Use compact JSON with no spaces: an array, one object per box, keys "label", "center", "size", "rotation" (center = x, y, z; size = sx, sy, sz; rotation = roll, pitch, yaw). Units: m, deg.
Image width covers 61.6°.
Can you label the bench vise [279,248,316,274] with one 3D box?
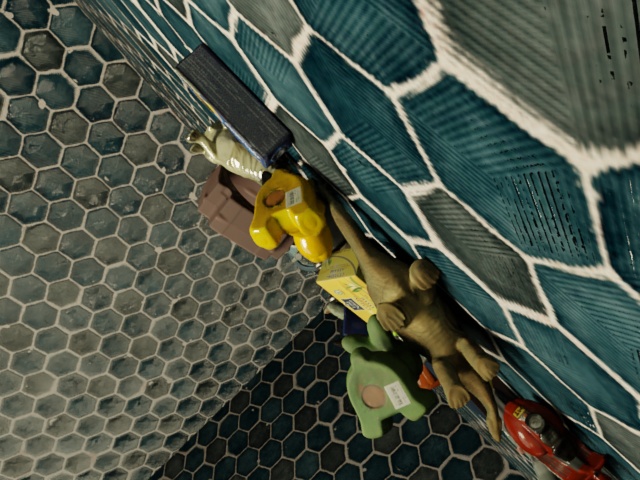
[{"label":"bench vise","center":[-0.058,0.006,1.443],"size":[0.223,0.129,0.240],"rotation":[39,-167,-1]}]

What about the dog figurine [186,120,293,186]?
[{"label":"dog figurine","center":[-0.139,-0.157,1.023],"size":[0.190,0.121,0.172],"rotation":[39,-173,-3]}]

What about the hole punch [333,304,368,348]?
[{"label":"hole punch","center":[0.103,0.189,1.201],"size":[0.142,0.092,0.116],"rotation":[9,-164,-3]}]

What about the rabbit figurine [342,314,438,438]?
[{"label":"rabbit figurine","center":[0.102,0.204,0.844],"size":[0.159,0.121,0.170],"rotation":[51,-158,10]}]

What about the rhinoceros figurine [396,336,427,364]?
[{"label":"rhinoceros figurine","center":[0.169,0.177,1.131],"size":[0.190,0.112,0.073],"rotation":[58,154,28]}]

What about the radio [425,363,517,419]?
[{"label":"radio","center":[0.292,0.278,1.103],"size":[0.131,0.073,0.229],"rotation":[48,173,-5]}]

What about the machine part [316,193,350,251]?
[{"label":"machine part","center":[-0.013,-0.045,1.036],"size":[0.243,0.079,0.079],"rotation":[45,175,16]}]

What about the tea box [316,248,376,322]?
[{"label":"tea box","center":[0.087,0.087,0.984],"size":[0.098,0.068,0.169],"rotation":[-15,137,43]}]

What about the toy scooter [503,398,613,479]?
[{"label":"toy scooter","center":[0.360,0.311,0.795],"size":[0.184,0.075,0.135],"rotation":[42,175,9]}]

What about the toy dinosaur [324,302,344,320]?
[{"label":"toy dinosaur","center":[0.124,0.157,1.336],"size":[0.192,0.131,0.404],"rotation":[29,162,8]}]

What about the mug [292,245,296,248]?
[{"label":"mug","center":[-0.033,-0.028,1.217],"size":[0.107,0.109,0.080],"rotation":[31,162,21]}]

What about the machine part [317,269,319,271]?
[{"label":"machine part","center":[-0.002,-0.003,1.144],"size":[0.039,0.084,0.138],"rotation":[0,120,27]}]

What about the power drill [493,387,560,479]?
[{"label":"power drill","center":[0.370,0.382,0.914],"size":[0.232,0.086,0.207],"rotation":[41,-162,-20]}]

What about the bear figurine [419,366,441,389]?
[{"label":"bear figurine","center":[0.238,0.254,1.274],"size":[0.120,0.132,0.195],"rotation":[33,148,64]}]

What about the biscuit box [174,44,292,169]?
[{"label":"biscuit box","center":[-0.131,-0.205,0.833],"size":[0.203,0.063,0.059],"rotation":[46,176,4]}]

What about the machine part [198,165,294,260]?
[{"label":"machine part","center":[-0.138,-0.068,1.099],"size":[0.201,0.087,0.201],"rotation":[33,-155,-20]}]

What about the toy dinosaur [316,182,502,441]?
[{"label":"toy dinosaur","center":[0.130,0.092,0.809],"size":[0.471,0.105,0.198],"rotation":[57,180,5]}]

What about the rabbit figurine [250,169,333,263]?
[{"label":"rabbit figurine","center":[-0.039,-0.031,0.927],"size":[0.173,0.122,0.162],"rotation":[49,-163,-42]}]

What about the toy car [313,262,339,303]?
[{"label":"toy car","center":[0.042,0.081,1.104],"size":[0.202,0.053,0.089],"rotation":[21,-131,-73]}]
